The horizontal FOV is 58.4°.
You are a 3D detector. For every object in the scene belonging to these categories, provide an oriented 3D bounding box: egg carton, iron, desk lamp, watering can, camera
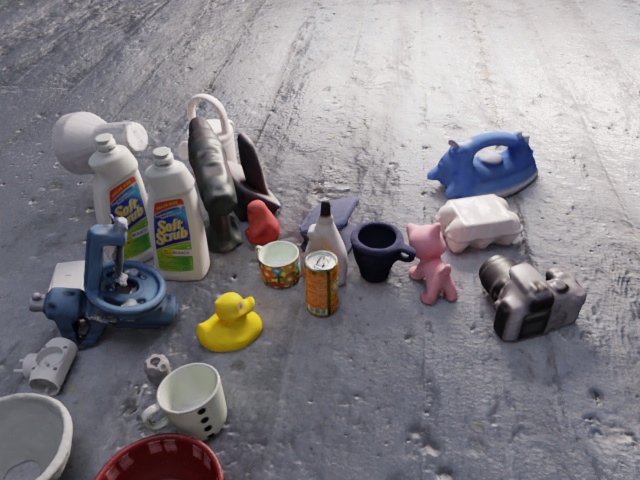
[{"bbox_3d":[0.300,-0.032,1.090,0.150,0.069,0.107,-9,40,-9],"label":"egg carton"},{"bbox_3d":[0.361,-0.171,1.200,0.259,0.141,0.118,-15,41,-16],"label":"iron"},{"bbox_3d":[-0.400,-0.143,1.130,0.202,0.214,0.118,13,42,17],"label":"desk lamp"},{"bbox_3d":[-0.237,-0.216,1.229,0.101,0.194,0.173,1,40,3],"label":"watering can"},{"bbox_3d":[0.334,0.076,0.934,0.143,0.101,0.136,-13,41,-14],"label":"camera"}]

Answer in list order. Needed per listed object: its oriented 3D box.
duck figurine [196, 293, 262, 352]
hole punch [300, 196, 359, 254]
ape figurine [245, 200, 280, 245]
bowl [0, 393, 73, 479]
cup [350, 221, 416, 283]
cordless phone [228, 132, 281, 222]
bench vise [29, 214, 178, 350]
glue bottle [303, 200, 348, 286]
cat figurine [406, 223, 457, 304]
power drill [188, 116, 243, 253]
[{"bbox_3d":[-0.146,0.122,0.902,0.105,0.086,0.077,-16,42,-16],"label":"duck figurine"},{"bbox_3d":[0.017,-0.033,1.081,0.101,0.091,0.109,13,42,17],"label":"hole punch"},{"bbox_3d":[-0.116,-0.037,1.089,0.076,0.092,0.078,9,41,12],"label":"ape figurine"},{"bbox_3d":[-0.391,0.283,0.723,0.167,0.075,0.167,-1,40,1],"label":"bowl"},{"bbox_3d":[0.110,0.032,0.998,0.117,0.095,0.092,19,44,23],"label":"cup"},{"bbox_3d":[-0.147,-0.146,1.149,0.094,0.185,0.147,-22,44,-23],"label":"cordless phone"},{"bbox_3d":[-0.334,0.071,0.864,0.208,0.220,0.121,-21,43,-22],"label":"bench vise"},{"bbox_3d":[0.009,0.003,0.973,0.078,0.173,0.037,5,40,8],"label":"glue bottle"},{"bbox_3d":[0.192,0.028,0.983,0.067,0.118,0.127,-11,41,-11],"label":"cat figurine"},{"bbox_3d":[-0.199,-0.092,1.066,0.076,0.209,0.229,-13,41,-14],"label":"power drill"}]
